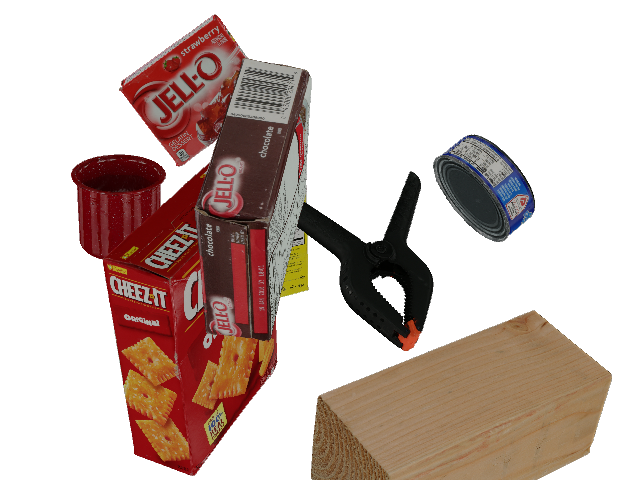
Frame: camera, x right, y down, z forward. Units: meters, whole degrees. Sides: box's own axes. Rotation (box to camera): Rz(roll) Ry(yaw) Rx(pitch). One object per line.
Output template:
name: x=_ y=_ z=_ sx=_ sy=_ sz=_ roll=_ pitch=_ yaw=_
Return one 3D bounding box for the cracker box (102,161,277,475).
cracker box: x=-0.101 y=0.067 z=0.917 sx=0.072 sy=0.214 sz=0.164 roll=15 pitch=38 yaw=21

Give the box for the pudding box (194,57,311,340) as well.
pudding box: x=-0.032 y=-0.021 z=0.533 sx=0.039 sy=0.113 sz=0.090 roll=9 pitch=-42 yaw=5

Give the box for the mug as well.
mug: x=-0.204 y=-0.037 z=1.090 sx=0.093 sy=0.081 sz=0.117 roll=2 pitch=28 yaw=-5

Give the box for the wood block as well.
wood block: x=0.104 y=0.140 z=0.799 sx=0.205 sy=0.090 sz=0.091 roll=-18 pitch=40 yaw=-29

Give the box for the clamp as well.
clamp: x=0.045 y=0.016 z=1.067 sx=0.164 sy=0.210 sz=0.036 roll=-3 pitch=-36 yaw=-15

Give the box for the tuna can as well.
tuna can: x=0.132 y=-0.043 z=0.860 sx=0.033 sy=0.086 sz=0.086 roll=-39 pitch=10 yaw=-13

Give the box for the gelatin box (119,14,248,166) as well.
gelatin box: x=-0.090 y=-0.109 z=0.781 sx=0.089 sy=0.073 sz=0.030 roll=-34 pitch=19 yaw=6

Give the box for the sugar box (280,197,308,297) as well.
sugar box: x=-0.051 y=-0.032 z=1.260 sx=0.048 sy=0.176 sz=0.093 roll=-14 pitch=26 yaw=-21
